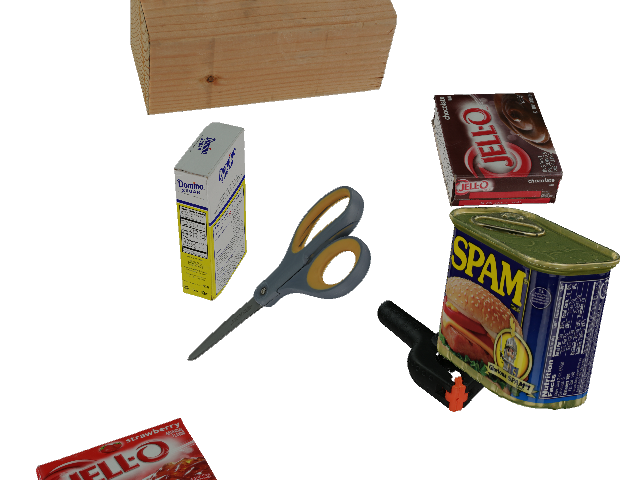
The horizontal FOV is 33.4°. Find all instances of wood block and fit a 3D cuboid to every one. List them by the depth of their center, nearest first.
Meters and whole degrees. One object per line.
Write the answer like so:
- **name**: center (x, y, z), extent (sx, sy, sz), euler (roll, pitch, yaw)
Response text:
- **wood block**: center (-0.051, -0.177, 0.905), extent (0.205, 0.090, 0.091), euler (-8, -34, -15)

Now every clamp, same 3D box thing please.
- **clamp**: center (0.131, 0.105, 1.043), extent (0.120, 0.039, 0.171), euler (-7, 30, -8)

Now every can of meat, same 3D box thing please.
- **can of meat**: center (0.109, 0.035, 0.588), extent (0.057, 0.084, 0.102), euler (-3, 19, -26)

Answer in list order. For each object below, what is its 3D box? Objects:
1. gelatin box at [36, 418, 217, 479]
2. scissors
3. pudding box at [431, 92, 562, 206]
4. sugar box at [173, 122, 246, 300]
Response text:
- **gelatin box**: center (-0.106, 0.141, 0.593), extent (0.089, 0.030, 0.073), euler (-16, 28, -20)
- **scissors**: center (-0.029, 0.047, 0.818), extent (0.016, 0.202, 0.096), euler (28, 18, -38)
- **pudding box**: center (0.146, -0.078, 0.904), extent (0.090, 0.039, 0.113), euler (-1, 43, -5)
- **sugar box**: center (-0.116, -0.030, 1.143), extent (0.048, 0.176, 0.093), euler (14, 42, 16)
